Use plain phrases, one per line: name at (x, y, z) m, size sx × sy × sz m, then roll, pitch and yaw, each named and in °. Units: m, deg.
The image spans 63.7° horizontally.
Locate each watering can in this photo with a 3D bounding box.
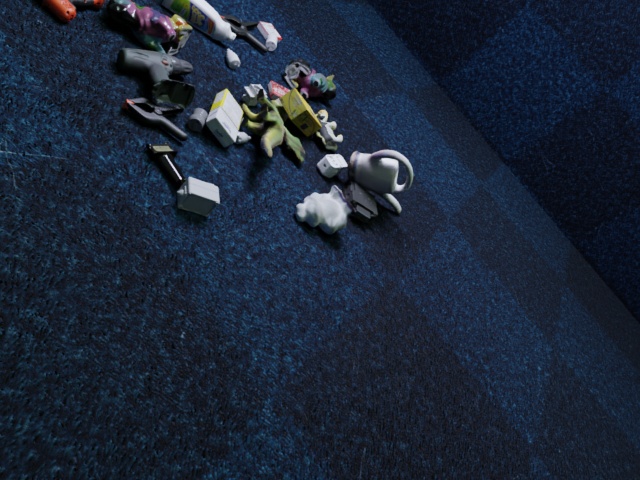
watering can at (0.204, -0.201, 1.787) m, size 0.225 × 0.340 × 0.106 m, roll 14°, pitch 62°, yaw 10°

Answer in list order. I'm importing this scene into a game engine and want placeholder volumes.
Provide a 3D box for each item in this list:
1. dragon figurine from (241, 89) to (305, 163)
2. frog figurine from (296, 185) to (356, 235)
dragon figurine at (-0.122, -0.329, 1.598) m, size 0.240 × 0.121 × 0.420 m, roll 30°, pitch 31°, yaw -40°
frog figurine at (0.005, -0.077, 1.522) m, size 0.161 × 0.121 × 0.138 m, roll -25°, pitch 83°, yaw -19°
